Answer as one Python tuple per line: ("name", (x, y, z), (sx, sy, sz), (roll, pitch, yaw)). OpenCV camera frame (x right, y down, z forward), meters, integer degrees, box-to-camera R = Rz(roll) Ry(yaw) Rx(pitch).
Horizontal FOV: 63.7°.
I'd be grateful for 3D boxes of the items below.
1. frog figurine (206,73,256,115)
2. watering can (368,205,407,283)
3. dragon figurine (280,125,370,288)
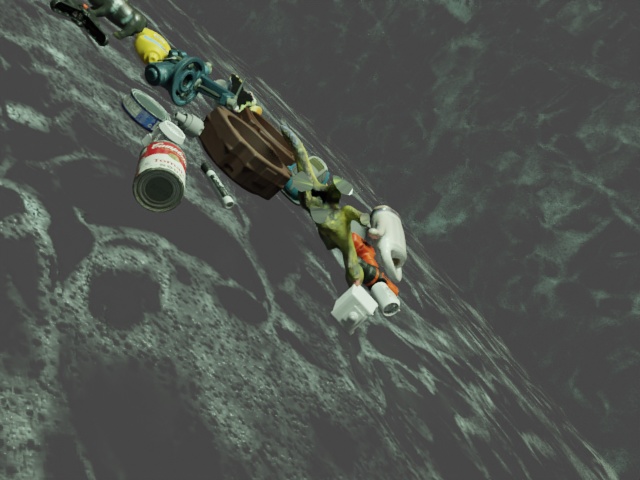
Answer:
("frog figurine", (-0.284, -0.420, 1.541), (0.136, 0.124, 0.159), (24, -12, -42))
("watering can", (0.198, -0.010, 1.564), (0.341, 0.103, 0.230), (58, 24, -52))
("dragon figurine", (0.004, -0.061, 1.218), (0.237, 0.123, 0.417), (96, -30, -60))
